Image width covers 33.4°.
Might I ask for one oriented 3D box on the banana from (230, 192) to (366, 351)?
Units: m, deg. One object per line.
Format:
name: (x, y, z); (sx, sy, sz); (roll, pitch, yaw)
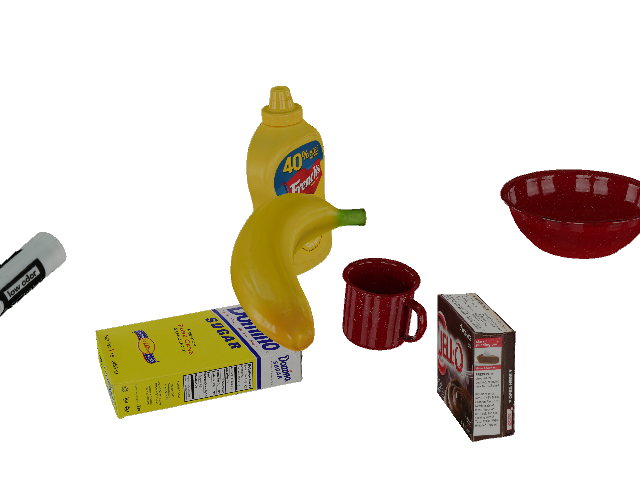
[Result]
banana: (-0.020, 0.008, 0.649); (0.070, 0.037, 0.197); (3, 24, 11)

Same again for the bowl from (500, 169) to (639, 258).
bowl: (0.267, -0.024, 1.105); (0.162, 0.055, 0.162); (-2, 23, 0)

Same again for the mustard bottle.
mustard bottle: (-0.033, -0.063, 1.085); (0.058, 0.192, 0.096); (16, 32, 37)

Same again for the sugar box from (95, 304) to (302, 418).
sugar box: (-0.114, 0.107, 0.997); (0.176, 0.048, 0.093); (-12, 33, -16)

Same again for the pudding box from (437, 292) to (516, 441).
pudding box: (0.124, 0.099, 0.865); (0.039, 0.090, 0.113); (-4, 13, -9)

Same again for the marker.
marker: (-0.162, 0.037, 0.482); (0.020, 0.020, 0.121); (0, 34, 39)

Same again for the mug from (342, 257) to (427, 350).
mug: (0.079, 0.082, 1.276); (0.117, 0.081, 0.093); (24, 33, 33)
